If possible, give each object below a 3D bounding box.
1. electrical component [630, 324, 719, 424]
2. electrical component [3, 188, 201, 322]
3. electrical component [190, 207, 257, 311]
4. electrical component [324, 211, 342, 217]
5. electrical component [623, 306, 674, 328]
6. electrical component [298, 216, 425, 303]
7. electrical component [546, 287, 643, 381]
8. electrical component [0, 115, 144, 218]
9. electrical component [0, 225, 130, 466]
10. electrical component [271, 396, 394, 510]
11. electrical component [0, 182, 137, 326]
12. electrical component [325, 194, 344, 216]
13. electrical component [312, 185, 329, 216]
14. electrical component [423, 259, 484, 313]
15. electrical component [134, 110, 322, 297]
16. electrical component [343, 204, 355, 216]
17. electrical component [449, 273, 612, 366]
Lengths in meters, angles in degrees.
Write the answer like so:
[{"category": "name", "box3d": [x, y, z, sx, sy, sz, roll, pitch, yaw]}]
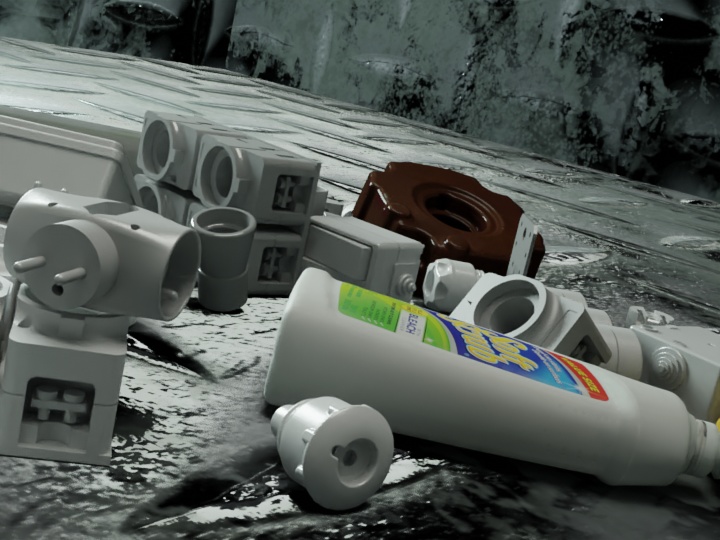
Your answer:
[{"category": "electrical component", "box3d": [0.241, 0.074, 0.758, 0.100, 0.048, 0.100, 3, 15, -37]}, {"category": "electrical component", "box3d": [-0.120, -0.004, 0.470, 0.077, 0.043, 0.079, 15, 13, 12]}, {"category": "electrical component", "box3d": [-0.094, -0.005, 0.738, 0.044, 0.065, 0.044, 4, 30, -2]}, {"category": "electrical component", "box3d": [-0.016, -0.018, 0.907, 0.047, 0.055, 0.055, 12, 12, -20]}, {"category": "electrical component", "box3d": [0.218, 0.055, 0.825, 0.040, 0.046, 0.040, 12, 12, -3]}, {"category": "electrical component", "box3d": [0.000, 0.000, 0.820, 0.096, 0.061, 0.061, 23, 16, 39]}, {"category": "electrical component", "box3d": [0.134, 0.048, 0.758, 0.074, 0.052, 0.138, 9, 13, -14]}, {"category": "electrical component", "box3d": [-0.214, -0.051, 0.745, 0.109, 0.056, 0.108, 13, -22, 3]}, {"category": "electrical component", "box3d": [-0.173, 0.025, 0.538, 0.105, 0.060, 0.186, 9, 13, -15]}, {"category": "electrical component", "box3d": [-0.018, 0.078, 0.493, 0.048, 0.048, 0.062, 3, 8, -36]}, {"category": "electrical component", "box3d": [-0.198, -0.017, 0.671, 0.138, 0.073, 0.052, 16, 13, 15]}, {"category": "electrical component", "box3d": [-0.067, -0.043, 0.959, 0.089, 0.055, 0.050, 8, 13, -18]}, {"category": "electrical component", "box3d": [-0.060, -0.037, 0.889, 0.043, 0.077, 0.079, 8, 13, -21]}, {"category": "electrical component", "box3d": [0.086, 0.015, 0.880, 0.062, 0.043, 0.043, 10, 12, -15]}, {"category": "electrical component", "box3d": [-0.118, -0.057, 0.857, 0.060, 0.105, 0.186, 2, 16, -40]}, {"category": "electrical component", "box3d": [0.006, -0.043, 1.063, 0.079, 0.044, 0.077, 22, 15, 37]}, {"category": "electrical component", "box3d": [0.105, 0.041, 0.688, 0.089, 0.050, 0.055, 21, -25, 50]}]
